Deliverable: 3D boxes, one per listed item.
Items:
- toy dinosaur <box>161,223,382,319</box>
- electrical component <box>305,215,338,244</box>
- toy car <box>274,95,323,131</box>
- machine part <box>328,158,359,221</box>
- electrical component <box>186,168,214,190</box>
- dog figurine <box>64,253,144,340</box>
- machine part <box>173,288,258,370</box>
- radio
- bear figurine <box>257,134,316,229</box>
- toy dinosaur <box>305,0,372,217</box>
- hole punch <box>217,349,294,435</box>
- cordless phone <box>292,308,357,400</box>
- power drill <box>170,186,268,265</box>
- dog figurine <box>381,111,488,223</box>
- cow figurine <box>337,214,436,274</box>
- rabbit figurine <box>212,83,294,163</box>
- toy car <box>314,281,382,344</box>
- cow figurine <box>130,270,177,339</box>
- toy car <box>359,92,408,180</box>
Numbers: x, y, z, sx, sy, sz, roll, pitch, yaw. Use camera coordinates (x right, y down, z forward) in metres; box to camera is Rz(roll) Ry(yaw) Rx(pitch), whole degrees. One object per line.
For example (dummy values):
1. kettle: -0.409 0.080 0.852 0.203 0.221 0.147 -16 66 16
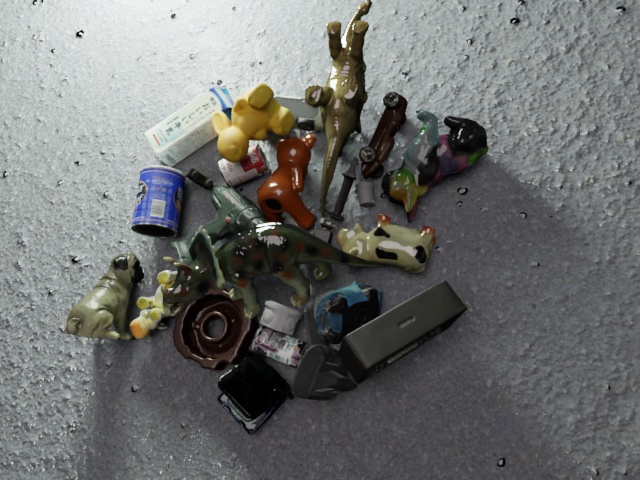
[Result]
1. toy dinosaur: -0.101 0.033 1.020 0.405 0.191 0.131 -19 34 3
2. electrical component: -0.004 -0.002 1.151 0.078 0.045 0.102 19 77 16
3. toy car: -0.076 -0.300 1.257 0.202 0.056 0.073 10 81 17
4. machine part: 0.054 -0.109 1.150 0.039 0.084 0.138 18 102 -4
5. electrical component: -0.276 -0.139 1.243 0.063 0.094 0.021 34 79 -18
6. dog figurine: -0.462 0.113 1.150 0.121 0.172 0.190 7 81 3
7. machine part: -0.219 0.185 1.132 0.179 0.056 0.179 -4 72 12
8. radio: 0.147 0.171 0.989 0.230 0.131 0.073 -25 67 -19
9. bear figurine: -0.063 -0.132 1.182 0.120 0.131 0.196 -5 45 29
10. toy dinosaur: 0.047 -0.289 1.148 0.105 0.198 0.471 14 83 16
11. hole punch: -0.134 0.305 1.067 0.142 0.092 0.116 38 47 24
12. cordless phone: -0.009 0.209 1.033 0.089 0.146 0.184 -25 63 17
13. power drill: -0.215 -0.008 1.149 0.207 0.086 0.232 -45 45 8
14. dog figurine: 0.235 -0.142 1.116 0.192 0.108 0.219 15 81 13
15. cow figurine: 0.128 0.017 1.100 0.195 0.085 0.127 15 71 15
16. rabbit figurine: -0.170 -0.246 1.170 0.163 0.121 0.173 18 72 42
17. toy car: 0.042 0.140 1.054 0.103 0.161 0.109 16 107 45
18. cow figurine: -0.338 0.140 1.162 0.068 0.098 0.167 45 105 15
19. toy car: 0.142 -0.224 1.166 0.053 0.089 0.202 19 76 21
